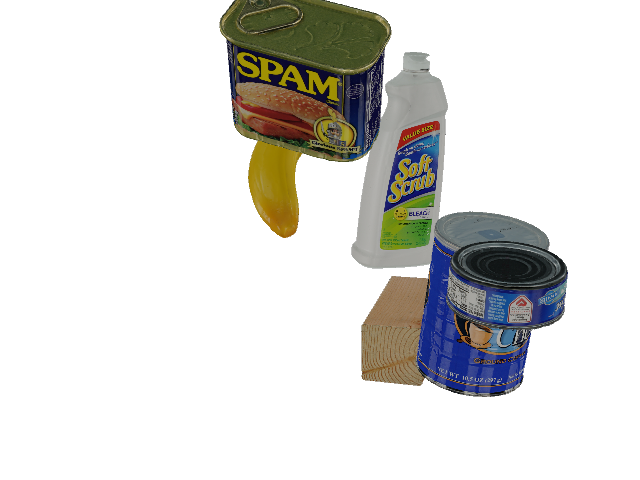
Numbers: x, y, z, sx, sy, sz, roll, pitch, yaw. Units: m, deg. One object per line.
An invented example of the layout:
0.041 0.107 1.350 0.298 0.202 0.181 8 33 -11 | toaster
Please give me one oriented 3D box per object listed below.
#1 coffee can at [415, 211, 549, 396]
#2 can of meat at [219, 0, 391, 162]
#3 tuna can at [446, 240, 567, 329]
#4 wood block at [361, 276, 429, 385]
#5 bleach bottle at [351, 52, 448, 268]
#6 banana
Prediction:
0.146 0.057 0.979 0.103 0.140 0.103 5 23 -2 | coffee can
-0.010 -0.102 0.675 0.102 0.057 0.084 18 -38 14 | can of meat
0.135 0.031 0.773 0.086 0.034 0.086 1 23 -1 | tuna can
0.128 0.131 1.600 0.091 0.090 0.205 4 19 15 | wood block
0.096 -0.095 1.264 0.102 0.251 0.068 -3 19 -18 | bleach bottle
-0.022 -0.069 0.874 0.070 0.037 0.197 14 37 14 | banana
